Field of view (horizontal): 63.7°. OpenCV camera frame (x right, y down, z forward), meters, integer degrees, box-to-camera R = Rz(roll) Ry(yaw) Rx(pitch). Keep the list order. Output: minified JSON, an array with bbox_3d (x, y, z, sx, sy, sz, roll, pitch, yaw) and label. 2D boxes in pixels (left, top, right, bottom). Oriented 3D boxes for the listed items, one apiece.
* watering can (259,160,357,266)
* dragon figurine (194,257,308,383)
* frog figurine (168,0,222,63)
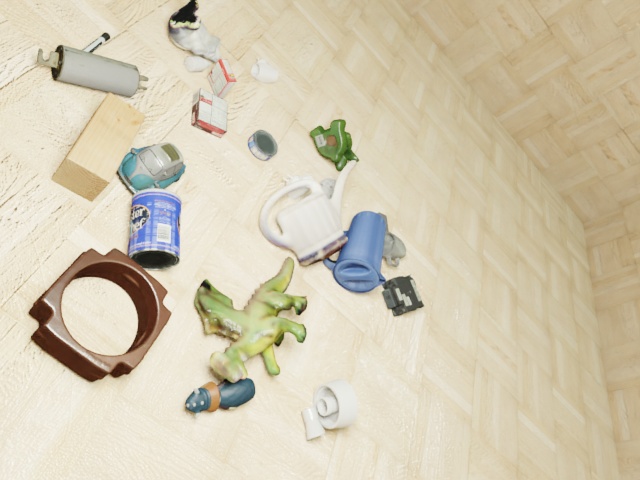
[{"bbox_3d":[0.004,-0.070,1.400,0.351,0.224,0.103,-29,4,-24],"label":"watering can"},{"bbox_3d":[-0.160,0.150,1.154,0.241,0.420,0.120,27,-56,-24],"label":"dragon figurine"},{"bbox_3d":[-0.346,-0.559,1.431,0.123,0.140,0.156,-31,-30,-6],"label":"frog figurine"}]
